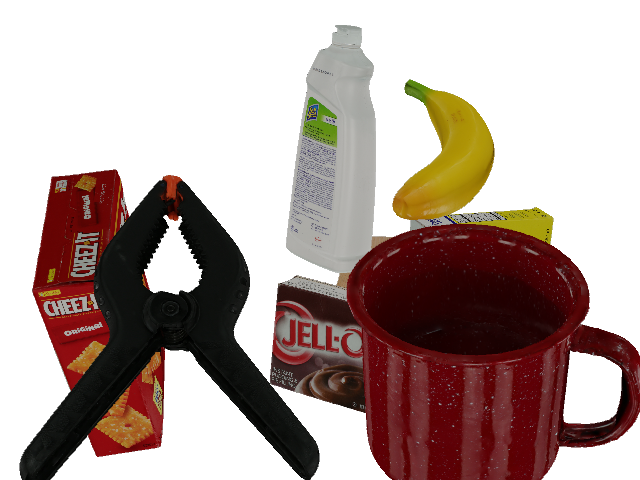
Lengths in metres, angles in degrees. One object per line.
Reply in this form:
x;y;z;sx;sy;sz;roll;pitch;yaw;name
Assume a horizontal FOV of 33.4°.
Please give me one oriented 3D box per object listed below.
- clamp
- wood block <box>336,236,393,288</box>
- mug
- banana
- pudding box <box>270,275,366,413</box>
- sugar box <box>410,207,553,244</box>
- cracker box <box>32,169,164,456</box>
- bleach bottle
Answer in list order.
-0.079;0.054;0.639;0.164;0.210;0.036;5;-33;-3;clamp
0.078;0.071;1.644;0.091;0.090;0.206;3;22;6;wood block
0.070;0.053;0.429;0.117;0.081;0.093;7;34;17;mug
0.089;-0.060;0.758;0.069;0.037;0.197;5;30;4;banana
0.016;0.085;0.873;0.114;0.090;0.039;13;19;24;pudding box
0.194;0.014;1.301;0.176;0.093;0.048;-6;21;-22;sugar box
-0.198;0.067;0.990;0.072;0.214;0.164;-8;39;-1;cracker box
0.021;-0.099;1.133;0.067;0.251;0.103;-11;25;-43;bleach bottle
